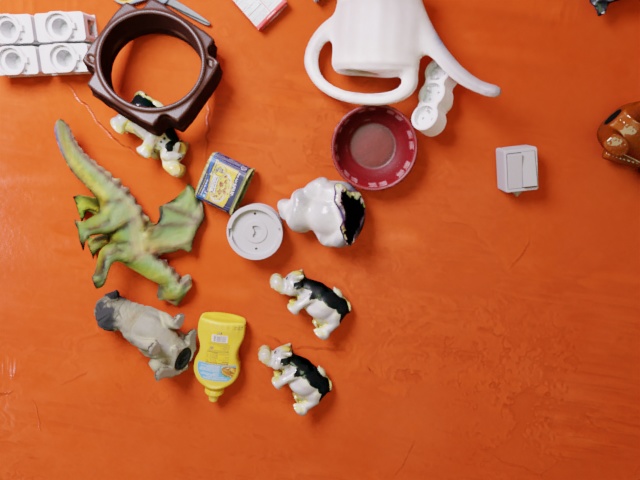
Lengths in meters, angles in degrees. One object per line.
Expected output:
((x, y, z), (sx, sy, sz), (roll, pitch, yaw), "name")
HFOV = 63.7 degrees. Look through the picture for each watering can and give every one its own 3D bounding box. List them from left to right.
((0.140, -0.346, 0.894), (0.348, 0.105, 0.222), (6, 100, 16), "watering can")

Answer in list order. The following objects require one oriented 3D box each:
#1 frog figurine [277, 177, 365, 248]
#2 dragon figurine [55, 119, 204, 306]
((0.003, -0.050, 0.999), (0.159, 0.125, 0.135), (-3, 117, 40), "frog figurine")
((-0.353, -0.049, 1.017), (0.243, 0.123, 0.406), (-12, 104, -13), "dragon figurine")
